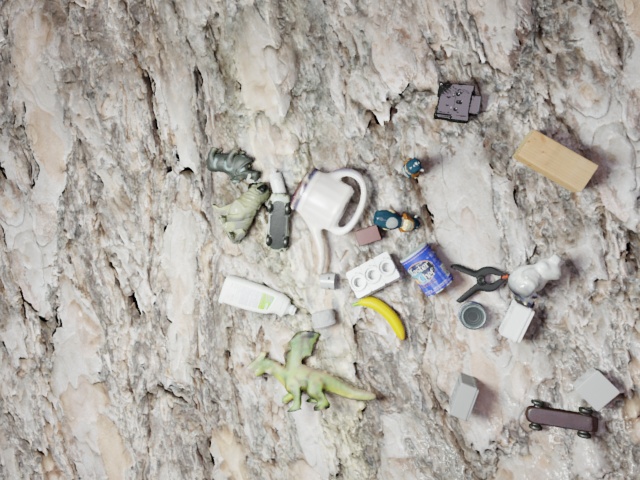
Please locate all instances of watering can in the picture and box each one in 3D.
[{"bbox_3d":[0.005,-0.082,1.636,0.225,0.346,0.104,30,6,8],"label":"watering can"}]

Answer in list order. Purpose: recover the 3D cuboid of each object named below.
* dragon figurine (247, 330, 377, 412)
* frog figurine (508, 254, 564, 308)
[{"bbox_3d":[-0.035,0.416,1.667,0.410,0.244,0.121,-9,-7,9],"label":"dragon figurine"},{"bbox_3d":[0.634,0.100,1.516,0.138,0.156,0.124,-7,37,-46],"label":"frog figurine"}]
